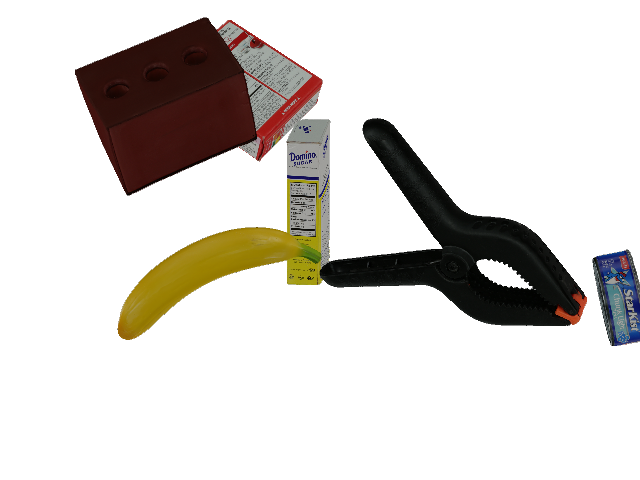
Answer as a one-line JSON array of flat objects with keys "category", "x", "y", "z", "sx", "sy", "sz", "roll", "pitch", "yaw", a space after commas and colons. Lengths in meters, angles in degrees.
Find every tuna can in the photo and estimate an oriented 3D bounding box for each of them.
[{"category": "tuna can", "x": 0.275, "y": 0.053, "z": 0.979, "sx": 0.034, "sy": 0.086, "sz": 0.086, "roll": -12, "pitch": -2, "yaw": 11}]

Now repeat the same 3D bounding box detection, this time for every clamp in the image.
[{"category": "clamp", "x": 0.103, "y": 0.002, "z": 0.810, "sx": 0.210, "sy": 0.165, "sz": 0.036, "roll": 20, "pitch": 42, "yaw": 15}]

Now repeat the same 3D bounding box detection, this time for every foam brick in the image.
[{"category": "foam brick", "x": -0.081, "y": -0.071, "z": 0.562, "sx": 0.078, "sy": 0.053, "sz": 0.051, "roll": -25, "pitch": -36, "yaw": -11}]

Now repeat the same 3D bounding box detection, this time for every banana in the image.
[{"category": "banana", "x": -0.101, "y": 0.032, "z": 0.925, "sx": 0.198, "sy": 0.069, "sz": 0.037, "roll": -21, "pitch": 31, "yaw": 11}]

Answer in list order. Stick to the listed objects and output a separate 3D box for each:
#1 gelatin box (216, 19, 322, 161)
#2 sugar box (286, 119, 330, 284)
[{"category": "gelatin box", "x": -0.055, "y": -0.109, "z": 0.762, "sx": 0.089, "sy": 0.073, "sz": 0.030, "roll": 34, "pitch": -33, "yaw": 11}, {"category": "sugar box", "x": -0.014, "y": -0.045, "z": 1.243, "sx": 0.048, "sy": 0.176, "sz": 0.093, "roll": 1, "pitch": 22, "yaw": 7}]
